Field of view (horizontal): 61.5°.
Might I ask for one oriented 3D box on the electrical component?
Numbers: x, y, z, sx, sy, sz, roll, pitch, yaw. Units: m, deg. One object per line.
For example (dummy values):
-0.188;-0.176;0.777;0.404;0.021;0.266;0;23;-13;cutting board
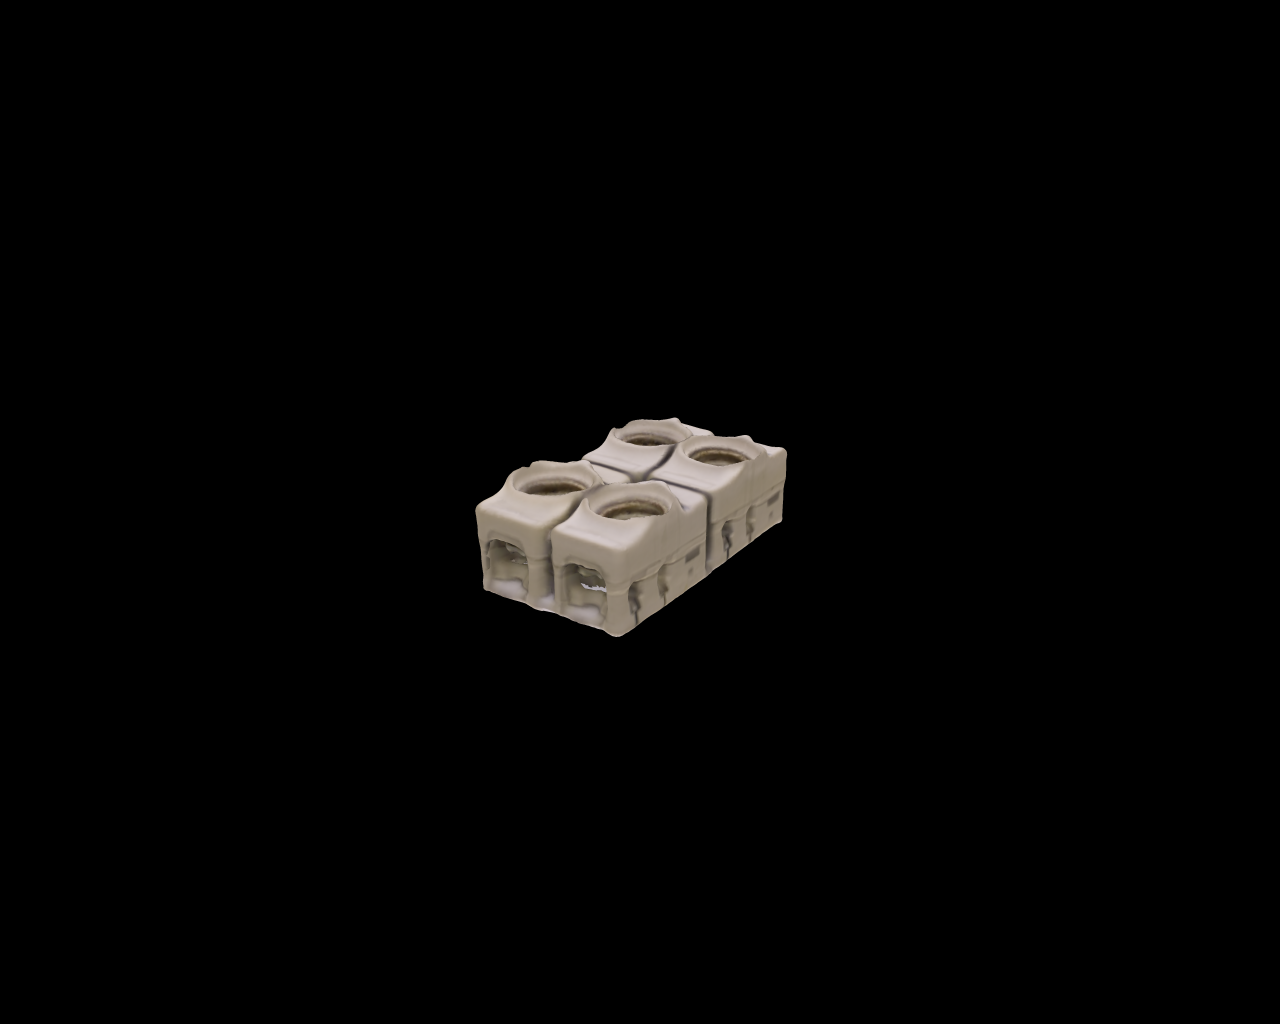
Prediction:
0.001;-0.003;0.650;0.105;0.060;0.186;17;29;32;electrical component
